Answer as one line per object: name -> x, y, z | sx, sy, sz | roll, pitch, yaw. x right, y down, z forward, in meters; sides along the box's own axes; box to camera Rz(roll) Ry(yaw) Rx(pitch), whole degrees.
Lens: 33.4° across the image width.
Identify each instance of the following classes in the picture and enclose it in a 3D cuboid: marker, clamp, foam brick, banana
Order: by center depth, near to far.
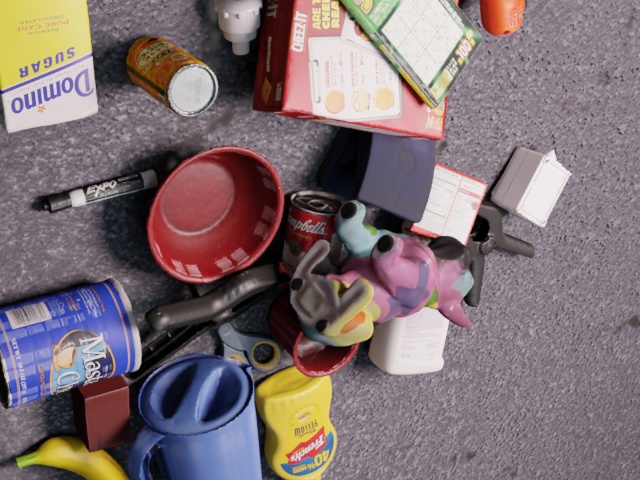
marker -> -0.227, -0.050, 1.100 | 0.121, 0.020, 0.020 | -17, 123, -24
clamp -> -0.119, 0.075, 1.169 | 0.209, 0.036, 0.165 | -29, 167, -23
foam brick -> -0.246, 0.190, 1.201 | 0.052, 0.051, 0.078 | -12, 121, -26
banana -> -0.266, 0.278, 1.251 | 0.070, 0.037, 0.197 | -34, 130, 10
clamp -> 0.208, 0.011, 1.405 | 0.120, 0.039, 0.171 | -50, 128, -6

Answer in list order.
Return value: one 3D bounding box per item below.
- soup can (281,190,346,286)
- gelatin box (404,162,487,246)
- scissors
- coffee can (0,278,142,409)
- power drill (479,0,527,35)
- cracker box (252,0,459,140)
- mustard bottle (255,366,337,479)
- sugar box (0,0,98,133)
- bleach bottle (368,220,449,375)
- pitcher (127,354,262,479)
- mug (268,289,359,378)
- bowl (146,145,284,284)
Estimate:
soup can -> -0.008, 0.002, 1.239 | 0.068, 0.069, 0.102 | -6, 119, -31
gelatin box -> 0.152, -0.041, 1.286 | 0.073, 0.030, 0.089 | 20, 89, -14
scissors -> -0.097, 0.103, 1.273 | 0.096, 0.016, 0.202 | -22, 125, -23
coffee can -> -0.269, 0.106, 1.104 | 0.140, 0.103, 0.103 | -15, 123, -26
power drill -> 0.238, -0.343, 1.186 | 0.187, 0.057, 0.184 | -34, 133, -28
cracker box -> 0.040, -0.200, 1.128 | 0.213, 0.072, 0.164 | 6, 91, -34
mustard bottle -> -0.026, 0.254, 1.376 | 0.096, 0.058, 0.191 | -22, 126, -22
sugar box -> -0.260, -0.193, 0.981 | 0.093, 0.048, 0.176 | -17, 122, -25
bleach bottle -> 0.135, 0.047, 1.363 | 0.102, 0.068, 0.251 | -1, 113, -34
pitcher -> -0.138, 0.270, 1.266 | 0.149, 0.145, 0.243 | -8, 125, -2
mug -> 0.000, 0.102, 1.291 | 0.117, 0.082, 0.093 | -21, 125, -22
bowl -> -0.121, -0.036, 1.152 | 0.161, 0.055, 0.162 | -16, 123, -26
